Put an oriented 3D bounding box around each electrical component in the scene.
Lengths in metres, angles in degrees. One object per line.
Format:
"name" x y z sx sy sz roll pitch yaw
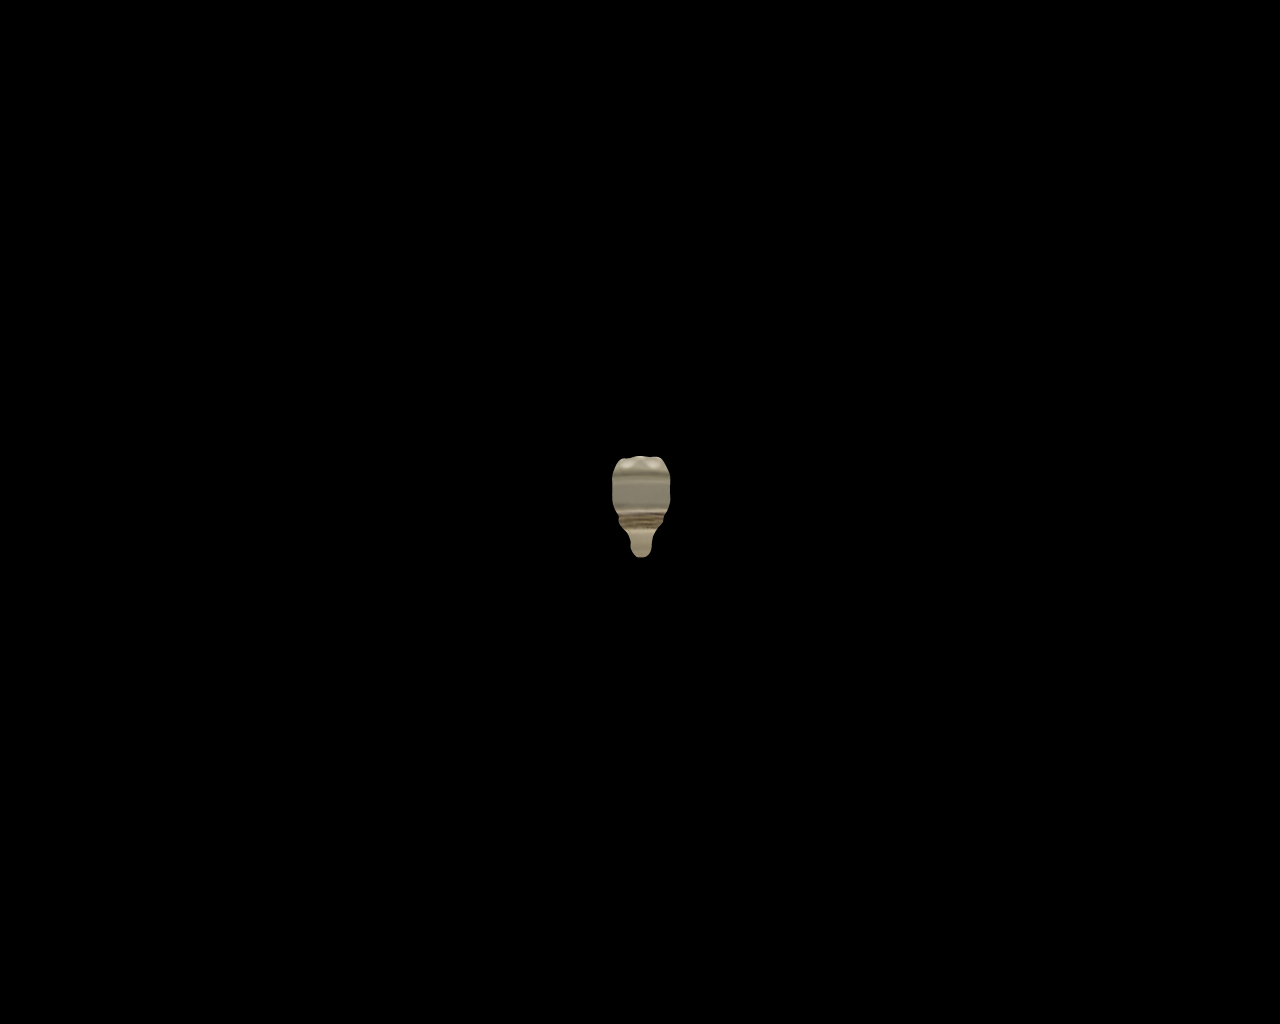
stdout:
"electrical component" 0.001 -0.003 0.650 0.035 0.061 0.035 0 -2 0
